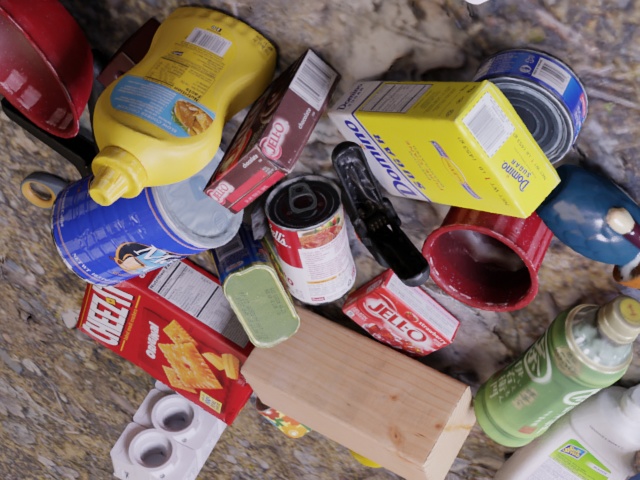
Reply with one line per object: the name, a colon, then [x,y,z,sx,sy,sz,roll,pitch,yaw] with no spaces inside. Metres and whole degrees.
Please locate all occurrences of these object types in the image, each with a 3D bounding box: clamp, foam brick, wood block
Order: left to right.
clamp: [-0.214,-0.076,1.027,0.165,0.036,0.210,-5,122,42]
foam brick: [-0.138,-0.136,0.900,0.078,0.051,0.053,43,142,-15]
wood block: [0.038,0.151,1.045,0.206,0.090,0.091,23,158,25]
clamp: [0.049,-0.007,0.854,0.171,0.039,0.120,59,-173,-78]

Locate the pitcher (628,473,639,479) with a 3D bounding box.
pitcher: [0.374,0.187,0.842,0.145,0.149,0.243,51,141,7]

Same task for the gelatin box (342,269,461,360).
gelatin box: [0.076,0.072,1.009,0.089,0.030,0.073,39,143,-11]

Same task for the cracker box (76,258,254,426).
cracker box: [-0.155,0.097,1.173,0.213,0.072,0.164,32,144,1]

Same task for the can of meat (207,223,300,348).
can of meat: [-0.063,0.040,1.014,0.057,0.084,0.102,-26,126,0]

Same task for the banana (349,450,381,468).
banana: [0.071,0.209,1.169,0.069,0.037,0.198,33,144,-2]

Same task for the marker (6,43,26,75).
marker: [-0.279,-0.177,0.960,0.020,0.020,0.121,-10,113,43]

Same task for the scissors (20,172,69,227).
scissors: [-0.255,-0.060,1.107,0.096,0.016,0.202,38,142,-6]

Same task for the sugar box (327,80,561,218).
sugar box: [0.083,-0.069,0.772,0.093,0.048,0.176,50,162,-23]

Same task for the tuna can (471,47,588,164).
tuna can: [0.145,-0.092,0.761,0.086,0.033,0.086,20,143,16]

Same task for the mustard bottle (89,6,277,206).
mustard bottle: [-0.115,-0.097,0.811,0.096,0.191,0.058,26,144,9]

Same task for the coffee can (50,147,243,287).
coffee can: [-0.152,-0.025,0.932,0.141,0.102,0.102,-19,121,37]

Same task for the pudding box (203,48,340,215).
pudding box: [-0.038,-0.084,0.837,0.039,0.113,0.090,38,144,-15]

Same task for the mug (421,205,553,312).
mug: [0.137,0.004,0.839,0.093,0.081,0.117,17,141,20]

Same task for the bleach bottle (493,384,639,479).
bleach bottle: [0.254,0.210,1.017,0.102,0.068,0.251,29,142,2]

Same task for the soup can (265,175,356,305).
soup can: [-0.006,0.001,0.953,0.069,0.068,0.102,13,141,24]

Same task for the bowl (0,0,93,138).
bowl: [-0.242,-0.164,0.894,0.162,0.055,0.162,36,156,19]
